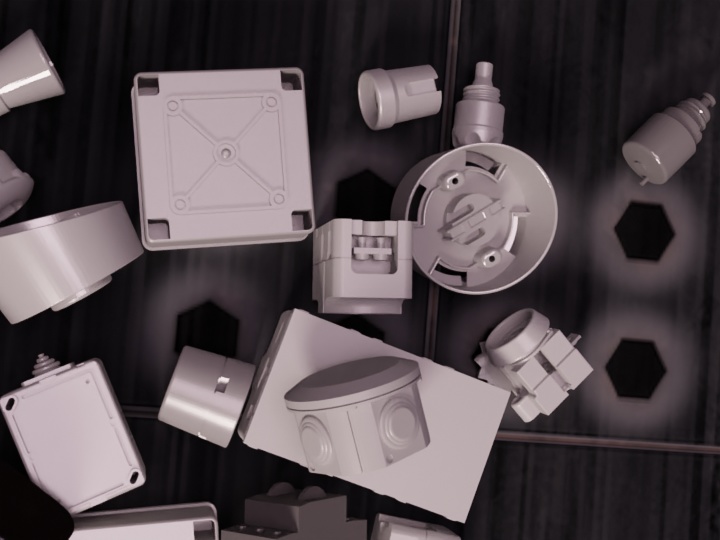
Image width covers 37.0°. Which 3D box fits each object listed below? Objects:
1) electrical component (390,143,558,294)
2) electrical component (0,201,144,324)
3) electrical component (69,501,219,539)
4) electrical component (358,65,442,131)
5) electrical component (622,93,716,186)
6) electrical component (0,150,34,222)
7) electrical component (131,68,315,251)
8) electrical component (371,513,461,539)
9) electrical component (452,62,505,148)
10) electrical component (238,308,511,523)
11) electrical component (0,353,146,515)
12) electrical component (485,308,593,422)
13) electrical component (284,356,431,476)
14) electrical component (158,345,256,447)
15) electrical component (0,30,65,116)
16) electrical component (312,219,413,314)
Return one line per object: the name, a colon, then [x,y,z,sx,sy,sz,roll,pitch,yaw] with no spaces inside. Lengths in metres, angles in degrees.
electrical component: [0.072,-0.034,0.713,0.099,0.064,0.099,-2,96,-20]
electrical component: [-0.184,-0.012,0.648,0.099,0.099,0.064,-30,100,-11]
electrical component: [-0.140,0.205,0.665,0.109,0.056,0.108,-3,88,-12]
electrical component: [0.027,-0.118,0.724,0.046,0.040,0.040,-13,90,-18]
electrical component: [0.221,-0.096,0.761,0.078,0.040,0.040,-44,96,-10]
electrical component: [-0.237,-0.060,0.665,0.048,0.048,0.062,-39,87,-11]
electrical component: [-0.088,-0.071,0.689,0.109,0.056,0.108,-4,88,-12]
electrical component: [0.033,0.212,0.703,0.056,0.050,0.089,14,85,-10]
electrical component: [0.082,-0.111,0.737,0.035,0.035,0.061,8,84,-11]
electrical component: [0.007,0.093,0.697,0.150,0.062,0.089,22,83,-10]
electrical component: [-0.177,0.096,0.661,0.062,0.061,0.096,-22,92,-12]
electrical component: [0.117,0.059,0.723,0.066,0.048,0.055,-43,103,-10]
electrical component: [0.000,0.083,0.624,0.080,0.080,0.051,-15,96,-12]
electrical component: [-0.098,0.079,0.682,0.047,0.055,0.055,20,84,-6]
electrical component: [-0.224,-0.117,0.672,0.065,0.044,0.044,-28,93,-7]
electrical component: [0.000,0.000,0.686,0.050,0.089,0.055,1,87,-11]
